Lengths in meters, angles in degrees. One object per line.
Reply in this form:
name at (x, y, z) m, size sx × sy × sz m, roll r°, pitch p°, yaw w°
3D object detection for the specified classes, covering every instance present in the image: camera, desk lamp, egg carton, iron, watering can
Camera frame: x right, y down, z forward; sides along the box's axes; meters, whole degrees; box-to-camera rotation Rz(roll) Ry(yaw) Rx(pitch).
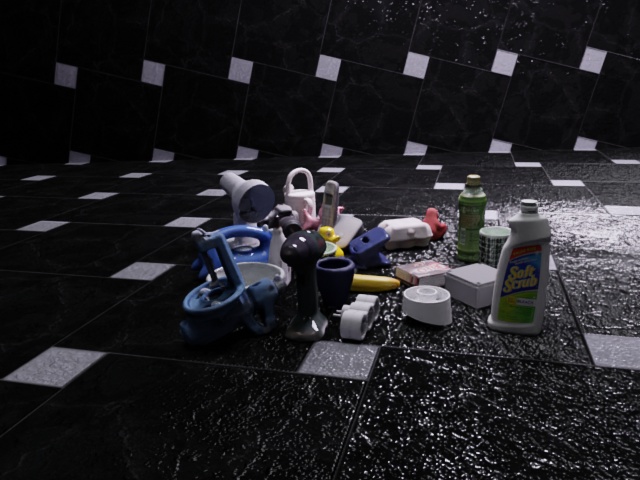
camera at (-0.117, -0.046, 1.705) m, size 0.143 × 0.101 × 0.136 m, roll -8°, pitch 18°, yaw -19°
desk lamp at (-0.222, -0.080, 1.630) m, size 0.118 × 0.214 × 0.202 m, roll -15°, pitch 21°, yaw -37°
egg carton at (0.238, -0.018, 1.629) m, size 0.150 × 0.069 × 0.107 m, roll -6°, pitch 17°, yaw -14°
iron at (-0.182, 0.024, 1.403) m, size 0.259 × 0.141 × 0.118 m, roll -9°, pitch 18°, yaw -24°
watering can at (-0.070, -0.135, 1.835) m, size 0.172 × 0.194 × 0.101 m, roll 12°, pitch 22°, yaw 39°

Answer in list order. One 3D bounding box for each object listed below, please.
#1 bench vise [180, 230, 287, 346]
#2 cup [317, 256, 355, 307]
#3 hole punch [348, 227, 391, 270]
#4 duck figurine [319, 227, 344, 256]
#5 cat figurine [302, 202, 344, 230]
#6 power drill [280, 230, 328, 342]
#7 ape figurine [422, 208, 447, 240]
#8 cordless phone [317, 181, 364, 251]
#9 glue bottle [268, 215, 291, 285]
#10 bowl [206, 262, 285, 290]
bench vise at (-0.171, 0.077, 1.083) m, size 0.121 × 0.220 × 0.208 m, roll 14°, pitch 23°, yaw 43°
cup at (0.034, 0.090, 1.240) m, size 0.091 × 0.095 × 0.118 m, roll 3°, pitch 17°, yaw 16°
hole punch at (0.125, 0.019, 1.478) m, size 0.101 × 0.091 × 0.108 m, roll -5°, pitch 17°, yaw -12°
duck figurine at (0.014, 0.006, 1.543) m, size 0.104 × 0.086 × 0.078 m, roll 10°, pitch 20°, yaw 35°
cat figurine at (0.007, -0.068, 1.736) m, size 0.127 × 0.118 × 0.067 m, roll 3°, pitch 17°, yaw 15°
power drill at (-0.029, 0.079, 1.084) m, size 0.075 × 0.208 × 0.230 m, roll 1°, pitch 17°, yaw 9°
ape figurine at (0.331, -0.050, 1.687) m, size 0.077 × 0.092 × 0.076 m, roll 13°, pitch 22°, yaw 41°
cordless phone at (0.055, -0.070, 1.618) m, size 0.094 × 0.185 × 0.147 m, roll -17°, pitch 22°, yaw -41°
glue bottle at (-0.095, 0.027, 1.329) m, size 0.037 × 0.173 × 0.078 m, roll 3°, pitch 17°, yaw 16°
bowl at (-0.158, 0.107, 1.237) m, size 0.167 × 0.075 × 0.167 m, roll -1°, pitch 16°, yaw 1°
